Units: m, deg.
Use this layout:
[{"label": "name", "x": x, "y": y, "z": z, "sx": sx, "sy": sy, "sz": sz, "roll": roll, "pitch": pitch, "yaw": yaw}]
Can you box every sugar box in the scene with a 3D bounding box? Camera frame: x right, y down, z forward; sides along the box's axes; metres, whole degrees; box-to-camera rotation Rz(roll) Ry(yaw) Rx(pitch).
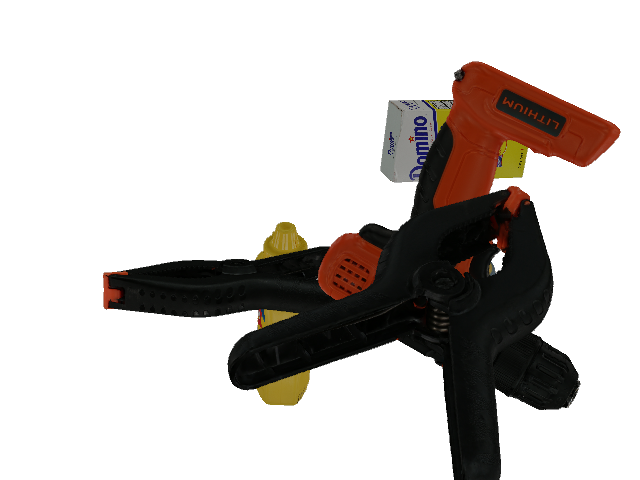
[{"label": "sugar box", "x": 0.164, "y": -0.120, "z": 1.277, "sx": 0.176, "sy": 0.093, "sz": 0.048, "roll": -5, "pitch": 27, "yaw": -20}]

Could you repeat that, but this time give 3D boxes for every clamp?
[{"label": "clamp", "x": 0.058, "y": 0.038, "z": 0.462, "sx": 0.120, "sy": 0.039, "sz": 0.171, "roll": 36, "pitch": 55, "yaw": 23}, {"label": "clamp", "x": -0.055, "y": 0.036, "z": 0.805, "sx": 0.209, "sy": 0.036, "sz": 0.165, "roll": -3, "pitch": 12, "yaw": -21}]

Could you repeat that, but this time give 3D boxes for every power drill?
[{"label": "power drill", "x": 0.112, "y": -0.004, "z": 0.678, "sx": 0.184, "sy": 0.188, "sz": 0.057, "roll": 29, "pitch": 12, "yaw": 9}]

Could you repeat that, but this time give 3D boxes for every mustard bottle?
[{"label": "mustard bottle", "x": -0.035, "y": 0.063, "z": 1.036, "sx": 0.058, "sy": 0.192, "sz": 0.096, "roll": 3, "pitch": 38, "yaw": 0}]

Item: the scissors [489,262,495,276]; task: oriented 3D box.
[{"label": "scissors", "x": 0.131, "y": 0.054, "z": 1.105, "sx": 0.201, "sy": 0.016, "sz": 0.096, "roll": -7, "pitch": 40, "yaw": -30}]
